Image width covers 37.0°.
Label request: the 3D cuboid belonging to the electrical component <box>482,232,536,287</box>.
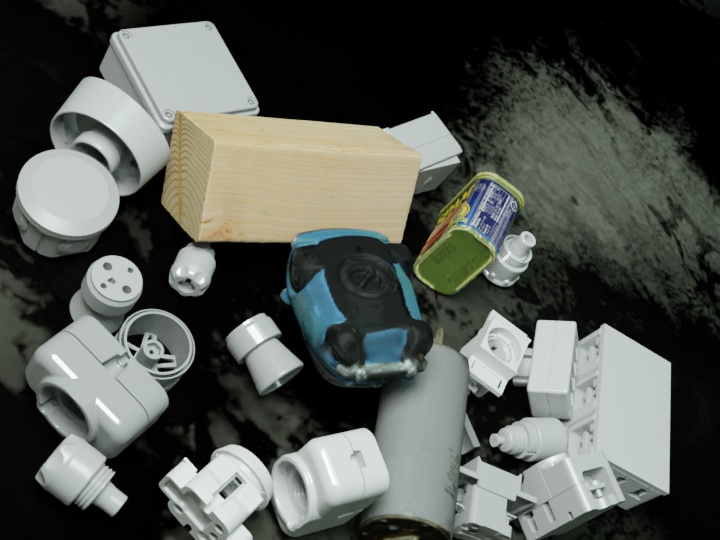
[{"bbox_3d":[0.154,-0.016,1.091,0.048,0.062,0.048,16,52,-23],"label":"electrical component"}]

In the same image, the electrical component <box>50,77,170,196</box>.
[{"bbox_3d":[-0.209,-0.113,0.906,0.099,0.099,0.064,37,53,-6],"label":"electrical component"}]

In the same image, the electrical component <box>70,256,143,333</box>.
[{"bbox_3d":[-0.200,0.020,0.847,0.045,0.055,0.045,17,52,-23],"label":"electrical component"}]

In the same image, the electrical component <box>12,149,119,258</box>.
[{"bbox_3d":[-0.240,-0.053,0.871,0.080,0.051,0.080,14,57,-22],"label":"electrical component"}]

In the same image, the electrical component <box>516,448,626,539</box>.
[{"bbox_3d":[0.178,0.195,0.945,0.050,0.089,0.055,-5,63,-35],"label":"electrical component"}]

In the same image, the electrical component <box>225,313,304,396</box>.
[{"bbox_3d":[-0.080,0.070,0.896,0.045,0.045,0.055,-27,76,-41],"label":"electrical component"}]

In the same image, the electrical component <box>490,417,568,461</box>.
[{"bbox_3d":[0.154,0.156,0.990,0.078,0.040,0.040,4,58,-30],"label":"electrical component"}]

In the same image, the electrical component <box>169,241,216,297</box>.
[{"bbox_3d":[-0.140,-0.008,0.919,0.035,0.035,0.061,28,46,-14],"label":"electrical component"}]

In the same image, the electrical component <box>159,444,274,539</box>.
[{"bbox_3d":[-0.103,0.168,0.807,0.078,0.058,0.057,47,50,4],"label":"electrical component"}]

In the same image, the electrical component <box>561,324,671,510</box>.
[{"bbox_3d":[0.245,0.143,1.039,0.089,0.062,0.150,30,48,-18],"label":"electrical component"}]

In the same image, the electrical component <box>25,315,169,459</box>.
[{"bbox_3d":[-0.199,0.090,0.801,0.095,0.053,0.059,45,47,2],"label":"electrical component"}]

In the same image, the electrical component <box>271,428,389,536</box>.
[{"bbox_3d":[-0.029,0.165,0.829,0.059,0.095,0.053,-6,63,-35],"label":"electrical component"}]

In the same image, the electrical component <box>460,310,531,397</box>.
[{"bbox_3d":[0.119,0.082,1.002,0.042,0.064,0.081,38,47,-5],"label":"electrical component"}]

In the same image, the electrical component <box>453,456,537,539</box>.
[{"bbox_3d":[0.106,0.203,0.927,0.081,0.042,0.063,24,53,-16],"label":"electrical component"}]

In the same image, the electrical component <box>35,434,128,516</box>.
[{"bbox_3d":[-0.196,0.151,0.769,0.062,0.043,0.043,40,47,-6],"label":"electrical component"}]

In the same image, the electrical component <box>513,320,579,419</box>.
[{"bbox_3d":[0.168,0.094,1.033,0.076,0.047,0.083,2,51,18],"label":"electrical component"}]

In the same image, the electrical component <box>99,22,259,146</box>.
[{"bbox_3d":[-0.167,-0.169,0.996,0.109,0.056,0.108,-17,70,-39],"label":"electrical component"}]

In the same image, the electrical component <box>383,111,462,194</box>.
[{"bbox_3d":[0.048,-0.109,1.088,0.096,0.061,0.061,-26,76,-41],"label":"electrical component"}]
